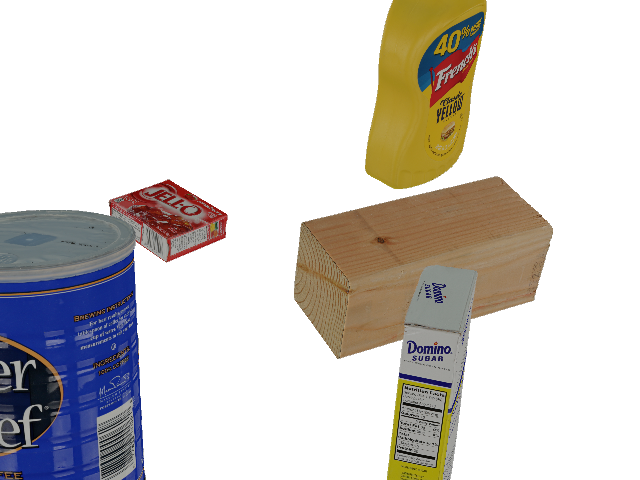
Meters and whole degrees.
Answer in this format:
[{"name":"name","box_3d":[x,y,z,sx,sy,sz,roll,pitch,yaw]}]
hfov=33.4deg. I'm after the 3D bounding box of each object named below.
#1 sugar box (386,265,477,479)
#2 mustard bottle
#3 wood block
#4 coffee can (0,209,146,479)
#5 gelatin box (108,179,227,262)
[{"name":"sugar box","box_3d":[0.078,0.115,0.773,0.048,0.176,0.093,7,26,12]},{"name":"mustard bottle","box_3d":[0.082,-0.136,0.788,0.058,0.192,0.096,33,47,30]},{"name":"wood block","box_3d":[0.090,0.020,0.948,0.205,0.090,0.091,-13,42,-24]},{"name":"coffee can","box_3d":[-0.143,0.064,0.542,0.103,0.140,0.103,0,17,0]},{"name":"gelatin box","box_3d":[-0.144,-0.021,1.003,0.089,0.030,0.073,31,38,34]}]
